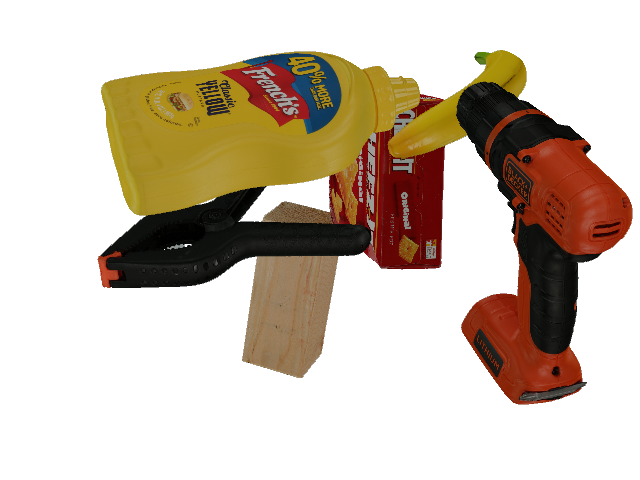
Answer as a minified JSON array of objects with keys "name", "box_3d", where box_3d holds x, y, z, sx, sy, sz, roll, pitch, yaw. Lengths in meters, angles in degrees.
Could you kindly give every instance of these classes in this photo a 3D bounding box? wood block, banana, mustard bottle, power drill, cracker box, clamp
[{"name":"wood block","box_3d":[-0.037,0.064,1.425,0.090,0.206,0.090,15,21,13]},{"name":"banana","box_3d":[0.129,-0.119,0.907,0.070,0.037,0.197,-14,20,40]},{"name":"mustard bottle","box_3d":[-0.031,-0.074,0.651,0.191,0.058,0.096,-12,45,-13]},{"name":"power drill","box_3d":[0.137,0.002,0.728,0.057,0.188,0.184,-11,35,-13]},{"name":"cracker box","box_3d":[0.063,-0.074,1.106,0.072,0.164,0.214,-3,13,-11]},{"name":"clamp","box_3d":[-0.085,-0.012,0.881,0.209,0.036,0.165,-16,35,-19]}]

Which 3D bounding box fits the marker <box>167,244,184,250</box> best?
[{"name":"marker","box_3d":[-0.142,-0.031,1.082,0.020,0.020,0.121,0,-40,-14]}]
